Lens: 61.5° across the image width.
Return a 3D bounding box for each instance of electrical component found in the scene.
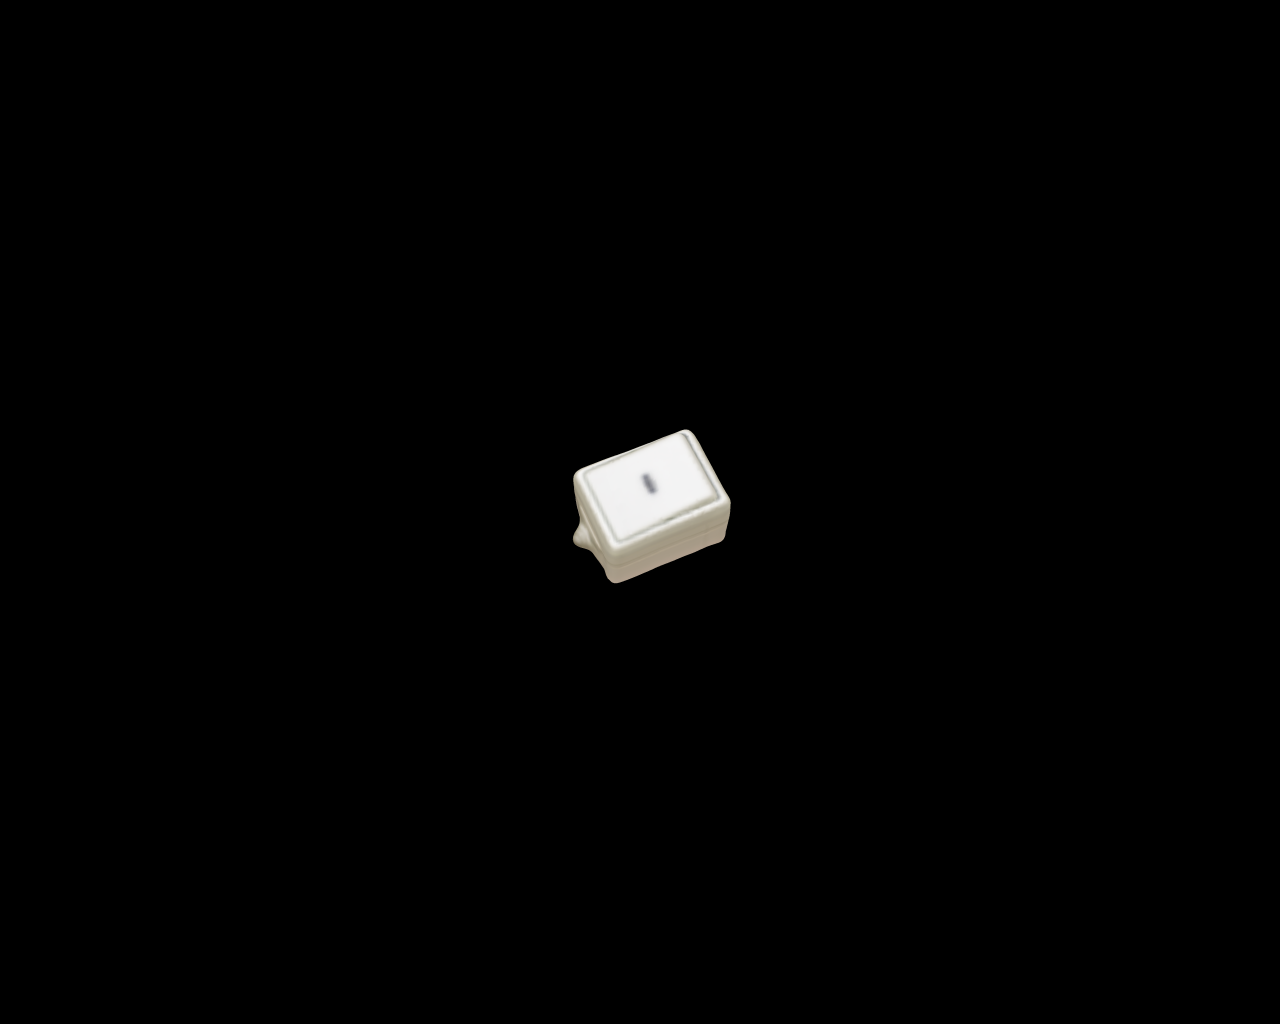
[{"bbox_3d":[0.001,-0.003,0.650,0.096,0.062,0.061,-22,-24,-10],"label":"electrical component"}]
